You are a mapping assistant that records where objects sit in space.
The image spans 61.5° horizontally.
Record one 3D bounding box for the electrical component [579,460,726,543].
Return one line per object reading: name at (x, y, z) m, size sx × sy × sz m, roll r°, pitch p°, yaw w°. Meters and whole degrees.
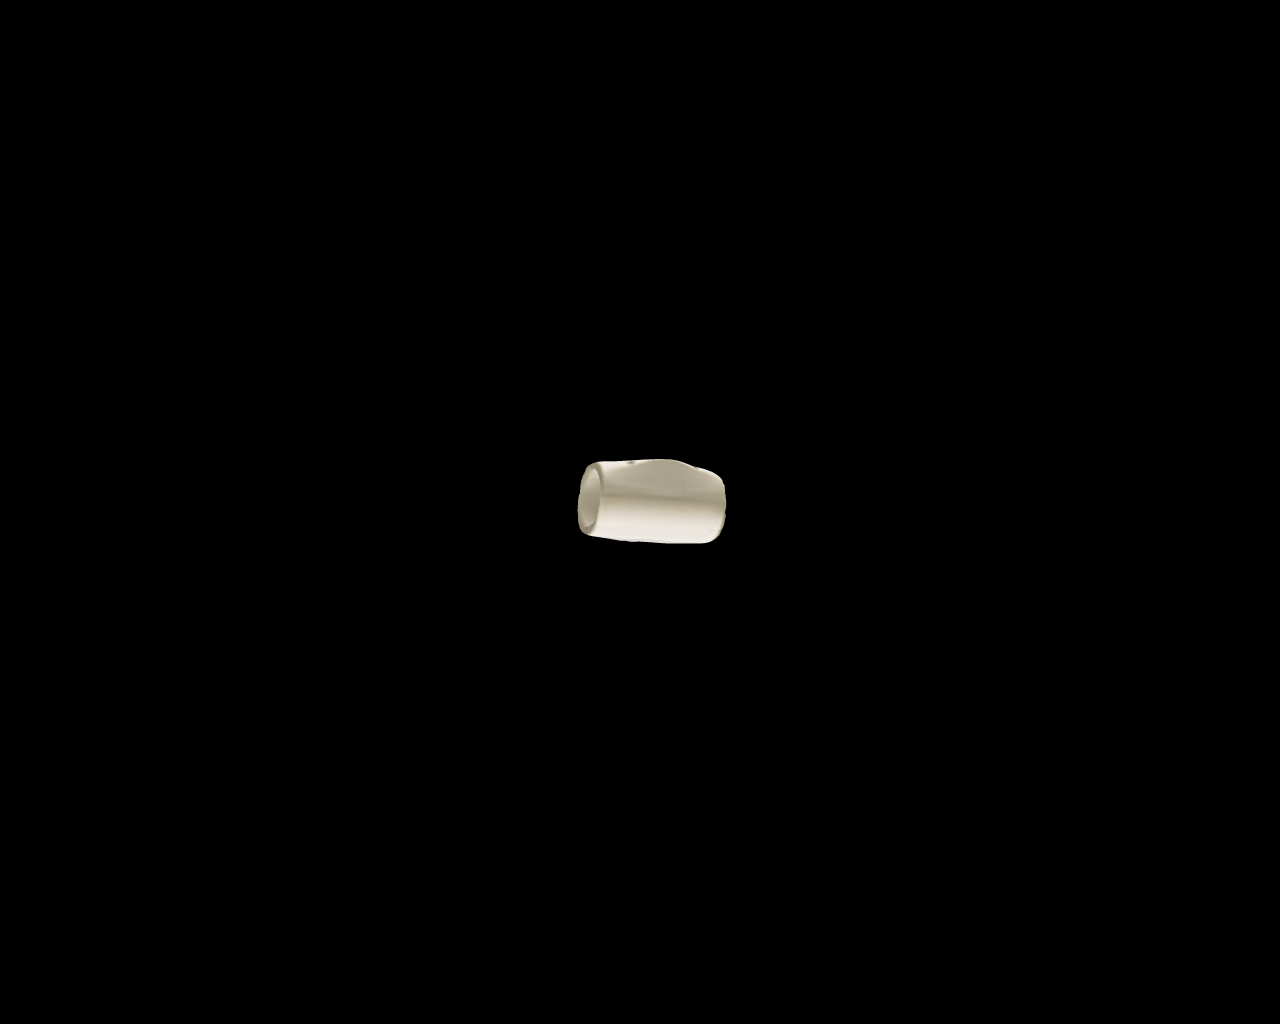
electrical component at (0.001, -0.003, 0.650) m, size 0.077 × 0.043 × 0.079 m, roll 4°, pitch -11°, yaw -20°
